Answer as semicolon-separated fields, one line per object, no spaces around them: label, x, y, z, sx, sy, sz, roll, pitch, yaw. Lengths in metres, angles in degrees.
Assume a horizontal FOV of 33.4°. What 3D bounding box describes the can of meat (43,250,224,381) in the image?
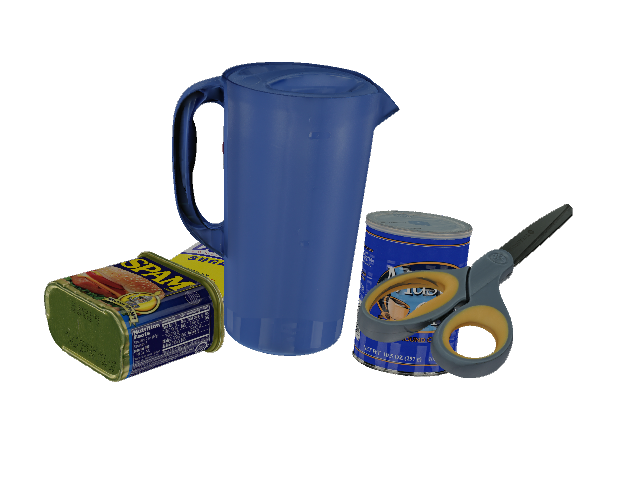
can of meat;-0.132;0.052;0.747;0.083;0.057;0.102;-17;27;-42

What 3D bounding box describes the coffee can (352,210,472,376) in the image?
coffee can;0.088;0.049;1.038;0.103;0.140;0.103;5;12;-1

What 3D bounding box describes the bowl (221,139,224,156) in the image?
bowl;-0.032;-0.093;1.246;0.162;0.055;0.162;-2;37;1

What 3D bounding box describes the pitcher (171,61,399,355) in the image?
pitcher;-0.035;-0.029;0.924;0.149;0.243;0.144;20;25;34

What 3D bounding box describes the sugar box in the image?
sugar box;-0.124;0.050;1.110;0.093;0.048;0.176;15;31;24

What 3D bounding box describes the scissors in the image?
scissors;0.114;0.028;0.643;0.201;0.016;0.096;-19;43;-31
